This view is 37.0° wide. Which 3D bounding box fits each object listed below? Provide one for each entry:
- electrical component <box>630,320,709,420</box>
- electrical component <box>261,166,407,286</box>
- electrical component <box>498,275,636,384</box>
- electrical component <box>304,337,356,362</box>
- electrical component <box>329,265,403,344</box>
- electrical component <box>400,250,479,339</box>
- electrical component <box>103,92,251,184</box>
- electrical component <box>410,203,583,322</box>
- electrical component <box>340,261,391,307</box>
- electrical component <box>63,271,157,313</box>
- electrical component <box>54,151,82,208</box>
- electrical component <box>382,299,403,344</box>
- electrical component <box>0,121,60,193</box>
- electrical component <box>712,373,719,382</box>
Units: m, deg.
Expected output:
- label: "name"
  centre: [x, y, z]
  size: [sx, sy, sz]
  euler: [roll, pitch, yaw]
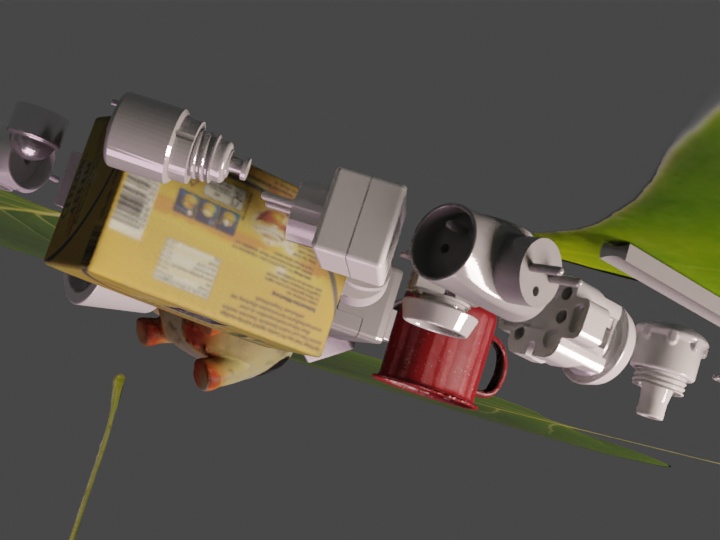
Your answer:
- label: "electrical component"
  centre: [0.197, 0.066, 0.701]
  size: [0.048, 0.062, 0.048]
  euler: [18, 172, 3]
- label: "electrical component"
  centre: [-0.017, -0.028, 0.593]
  size: [0.077, 0.047, 0.065]
  euler: [17, 172, 5]
- label: "electrical component"
  centre: [0.134, 0.038, 0.674]
  size: [0.057, 0.058, 0.078]
  euler: [26, 169, -29]
- label: "electrical component"
  centre: [-0.037, 0.031, 0.971]
  size: [0.047, 0.076, 0.065]
  euler: [-19, -158, 17]
- label: "electrical component"
  centre: [-0.006, 0.022, 0.844]
  size: [0.061, 0.061, 0.096]
  euler: [20, 171, -20]
- label: "electrical component"
  centre: [0.054, 0.010, 0.659]
  size: [0.066, 0.055, 0.048]
  euler: [19, 172, -5]
- label: "electrical component"
  centre: [-0.095, -0.063, 0.554]
  size: [0.078, 0.040, 0.040]
  euler: [18, 172, -1]
- label: "electrical component"
  centre: [0.080, -0.001, 0.572]
  size: [0.079, 0.044, 0.077]
  euler: [10, 168, 45]
- label: "electrical component"
  centre: [0.000, 0.000, 0.752]
  size: [0.043, 0.043, 0.081]
  euler: [18, 172, 2]
- label: "electrical component"
  centre: [-0.148, -0.023, 0.716]
  size: [0.060, 0.108, 0.108]
  euler: [16, 174, -31]
- label: "electrical component"
  centre: [-0.183, -0.054, 0.793]
  size: [0.064, 0.042, 0.081]
  euler: [17, 172, 3]
- label: "electrical component"
  centre: [0.037, 0.052, 1.011]
  size: [0.079, 0.043, 0.077]
  euler: [14, 171, 23]
- label: "electrical component"
  centre: [-0.249, -0.078, 0.768]
  size: [0.077, 0.044, 0.079]
  euler: [13, 171, 28]
- label: "electrical component"
  centre: [0.268, 0.082, 0.704]
  size: [0.077, 0.047, 0.066]
  euler: [21, 171, -17]
